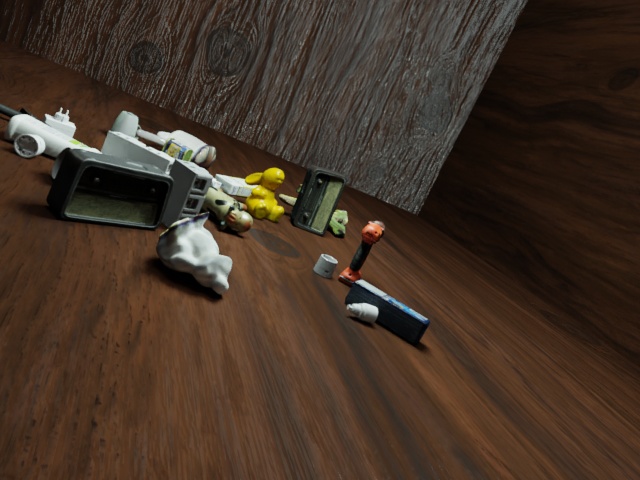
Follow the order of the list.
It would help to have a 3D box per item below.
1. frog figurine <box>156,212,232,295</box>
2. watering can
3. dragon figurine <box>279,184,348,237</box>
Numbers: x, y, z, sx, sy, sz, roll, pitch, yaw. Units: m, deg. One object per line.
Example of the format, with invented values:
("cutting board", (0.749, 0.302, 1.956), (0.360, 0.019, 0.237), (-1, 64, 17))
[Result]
("frog figurine", (-0.236, 0.040, 1.000), (0.122, 0.160, 0.137), (-28, -1, 5))
("watering can", (-0.522, -0.346, 1.924), (0.225, 0.103, 0.350), (28, 13, 7))
("dragon figurine", (0.006, -0.100, 1.989), (0.244, 0.121, 0.412), (37, 18, 15))
